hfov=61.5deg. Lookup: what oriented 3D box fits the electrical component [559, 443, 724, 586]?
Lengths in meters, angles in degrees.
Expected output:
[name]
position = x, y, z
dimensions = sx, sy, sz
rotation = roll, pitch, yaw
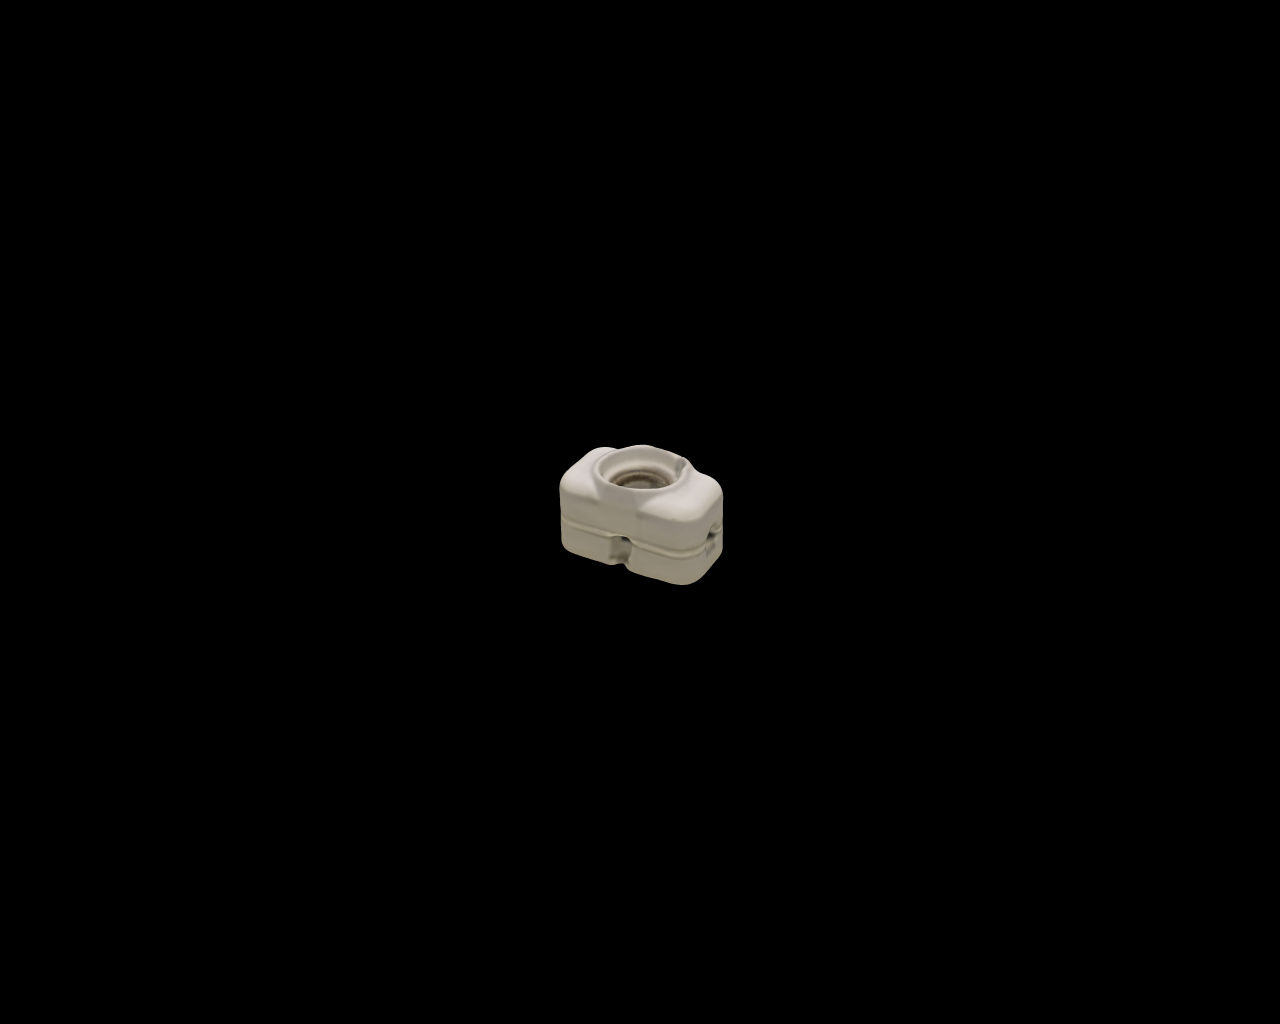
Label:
[electrical component]
position = 0.001, -0.003, 0.650
dimensions = 0.095, 0.059, 0.054
rotation = 17, 36, 24
